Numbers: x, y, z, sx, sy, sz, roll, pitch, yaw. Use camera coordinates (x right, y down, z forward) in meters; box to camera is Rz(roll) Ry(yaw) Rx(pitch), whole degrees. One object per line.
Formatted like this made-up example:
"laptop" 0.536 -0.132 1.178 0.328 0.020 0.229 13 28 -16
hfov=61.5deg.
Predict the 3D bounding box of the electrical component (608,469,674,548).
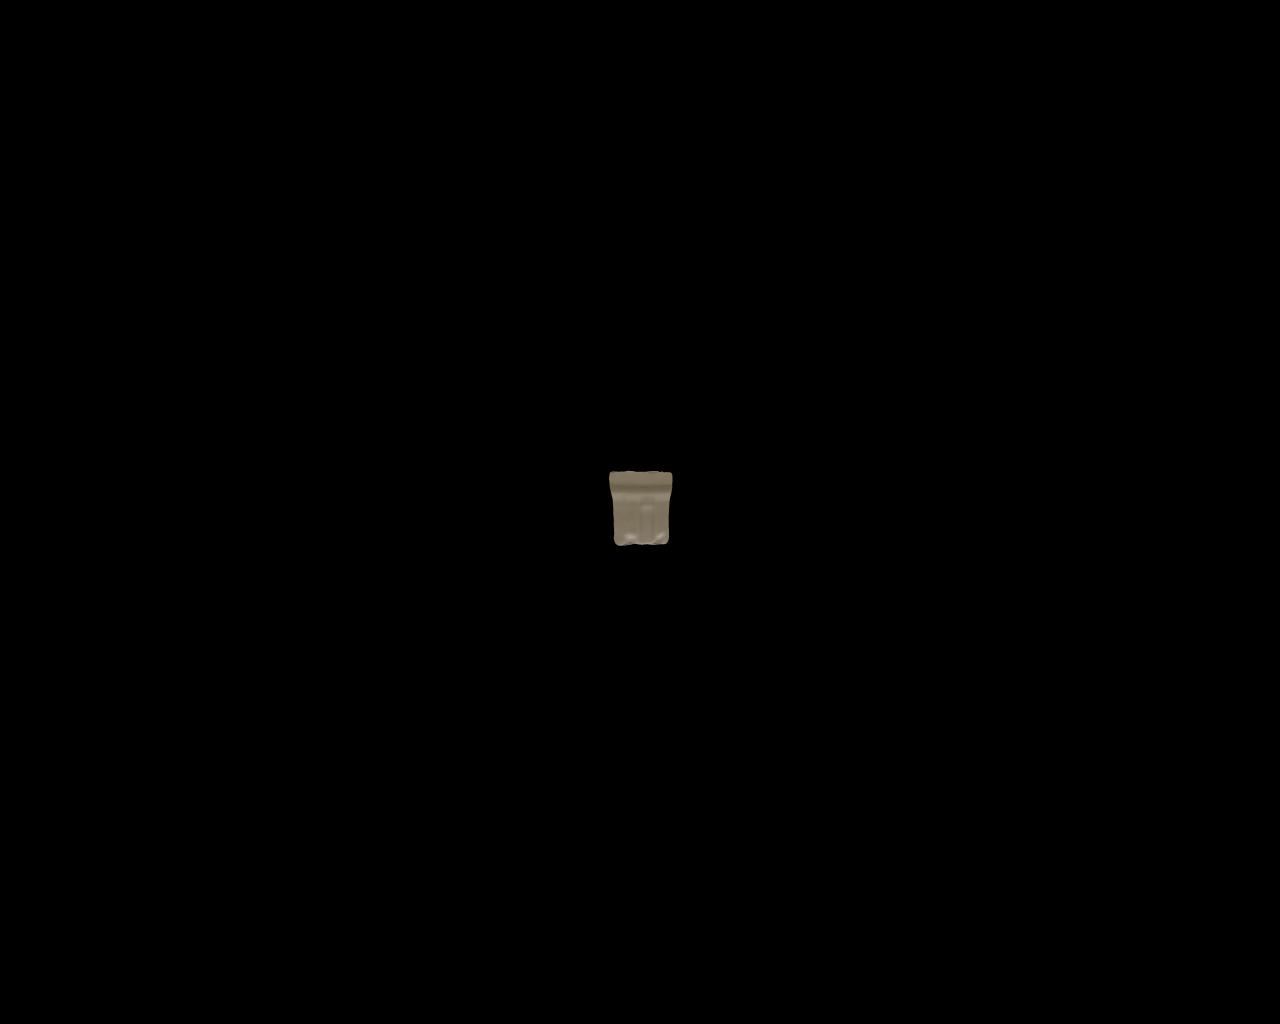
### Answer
"electrical component" 0.001 -0.003 0.650 0.040 0.046 0.040 0 4 0
